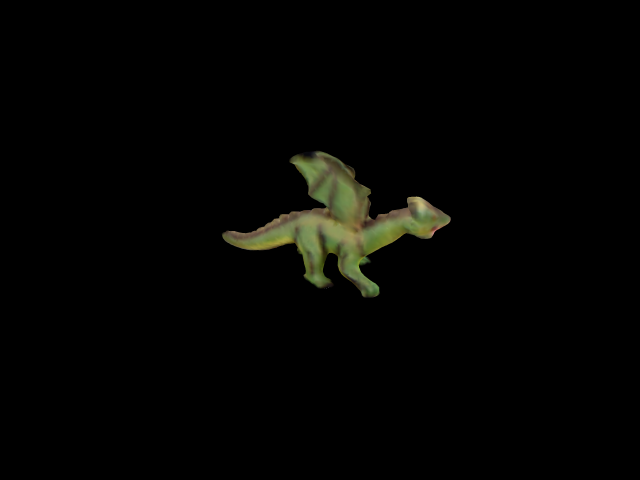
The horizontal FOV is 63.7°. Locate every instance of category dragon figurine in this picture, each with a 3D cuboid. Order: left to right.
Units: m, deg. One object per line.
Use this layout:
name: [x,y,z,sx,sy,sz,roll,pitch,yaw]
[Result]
dragon figurine: [0.003,-0.043,0.850,0.411,0.237,0.125,12,37,16]
